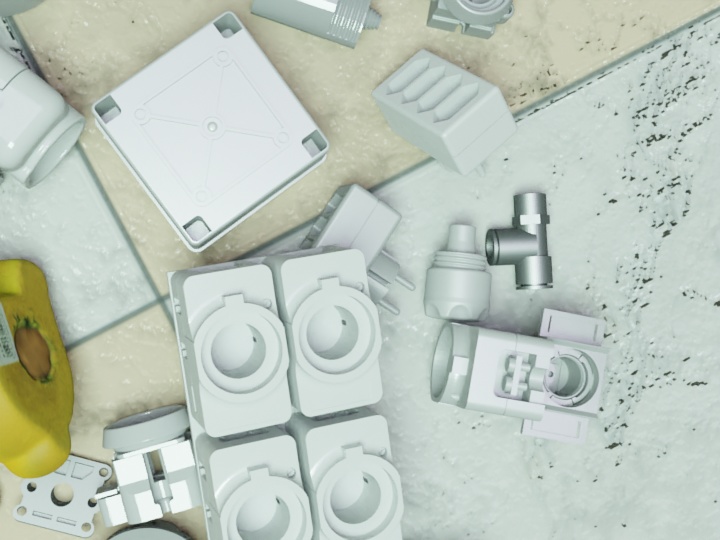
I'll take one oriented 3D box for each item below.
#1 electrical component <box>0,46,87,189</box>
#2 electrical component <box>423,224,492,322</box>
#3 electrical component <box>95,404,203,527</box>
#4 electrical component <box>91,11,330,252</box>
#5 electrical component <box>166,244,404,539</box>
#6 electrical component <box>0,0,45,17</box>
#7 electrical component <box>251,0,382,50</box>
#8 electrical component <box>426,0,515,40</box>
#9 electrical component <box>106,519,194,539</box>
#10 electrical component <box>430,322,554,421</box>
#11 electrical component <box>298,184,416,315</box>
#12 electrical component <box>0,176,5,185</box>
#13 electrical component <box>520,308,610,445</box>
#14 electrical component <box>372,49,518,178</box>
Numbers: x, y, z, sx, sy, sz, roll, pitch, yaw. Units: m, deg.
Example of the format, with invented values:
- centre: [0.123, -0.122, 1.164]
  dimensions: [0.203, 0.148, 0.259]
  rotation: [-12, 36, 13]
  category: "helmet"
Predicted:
- centre: [-0.204, -0.088, 0.638]
  dimensions: [0.059, 0.095, 0.053]
  rotation: [39, 83, -5]
  category: "electrical component"
- centre: [0.064, 0.002, 0.698]
  dimensions: [0.043, 0.043, 0.062]
  rotation: [5, 87, -8]
  category: "electrical component"
- centre: [-0.125, 0.117, 0.661]
  dimensions: [0.078, 0.058, 0.057]
  rotation: [-15, 93, -9]
  category: "electrical component"
- centre: [-0.092, -0.085, 0.673]
  dimensions: [0.109, 0.056, 0.108]
  rotation: [-37, 93, -8]
  category: "electrical component"
- centre: [-0.041, 0.086, 0.622]
  dimensions: [0.105, 0.060, 0.186]
  rotation: [-10, 97, -18]
  category: "electrical component"
- centre: [-0.225, -0.204, 0.654]
  dimensions: [0.099, 0.064, 0.099]
  rotation: [0, 88, -8]
  category: "electrical component"
- centre: [-0.025, -0.172, 0.692]
  dimensions: [0.081, 0.043, 0.043]
  rotation: [18, 86, -7]
  category: "electrical component"
- centre: [0.073, -0.179, 0.700]
  dimensions: [0.066, 0.055, 0.048]
  rotation: [10, 87, -7]
  category: "electrical component"
- centre: [-0.130, 0.194, 0.660]
  dimensions: [0.080, 0.051, 0.080]
  rotation: [0, 88, -8]
  category: "electrical component"
- centre: [0.078, 0.062, 0.674]
  dimensions: [0.056, 0.089, 0.050]
  rotation: [10, 86, -8]
  category: "electrical component"
- centre: [0.000, 0.000, 0.688]
  dimensions: [0.076, 0.047, 0.083]
  rotation: [34, 84, -12]
  category: "electrical component"
- centre: [-0.261, -0.060, 0.620]
  dimensions: [0.078, 0.113, 0.057]
  rotation: [38, 81, -5]
  category: "electrical component"
- centre: [0.127, 0.068, 0.694]
  dimensions: [0.042, 0.064, 0.081]
  rotation: [12, 87, -8]
  category: "electrical component"
- centre: [0.061, -0.089, 0.691]
  dimensions: [0.047, 0.083, 0.075]
  rotation: [-42, 132, -7]
  category: "electrical component"
